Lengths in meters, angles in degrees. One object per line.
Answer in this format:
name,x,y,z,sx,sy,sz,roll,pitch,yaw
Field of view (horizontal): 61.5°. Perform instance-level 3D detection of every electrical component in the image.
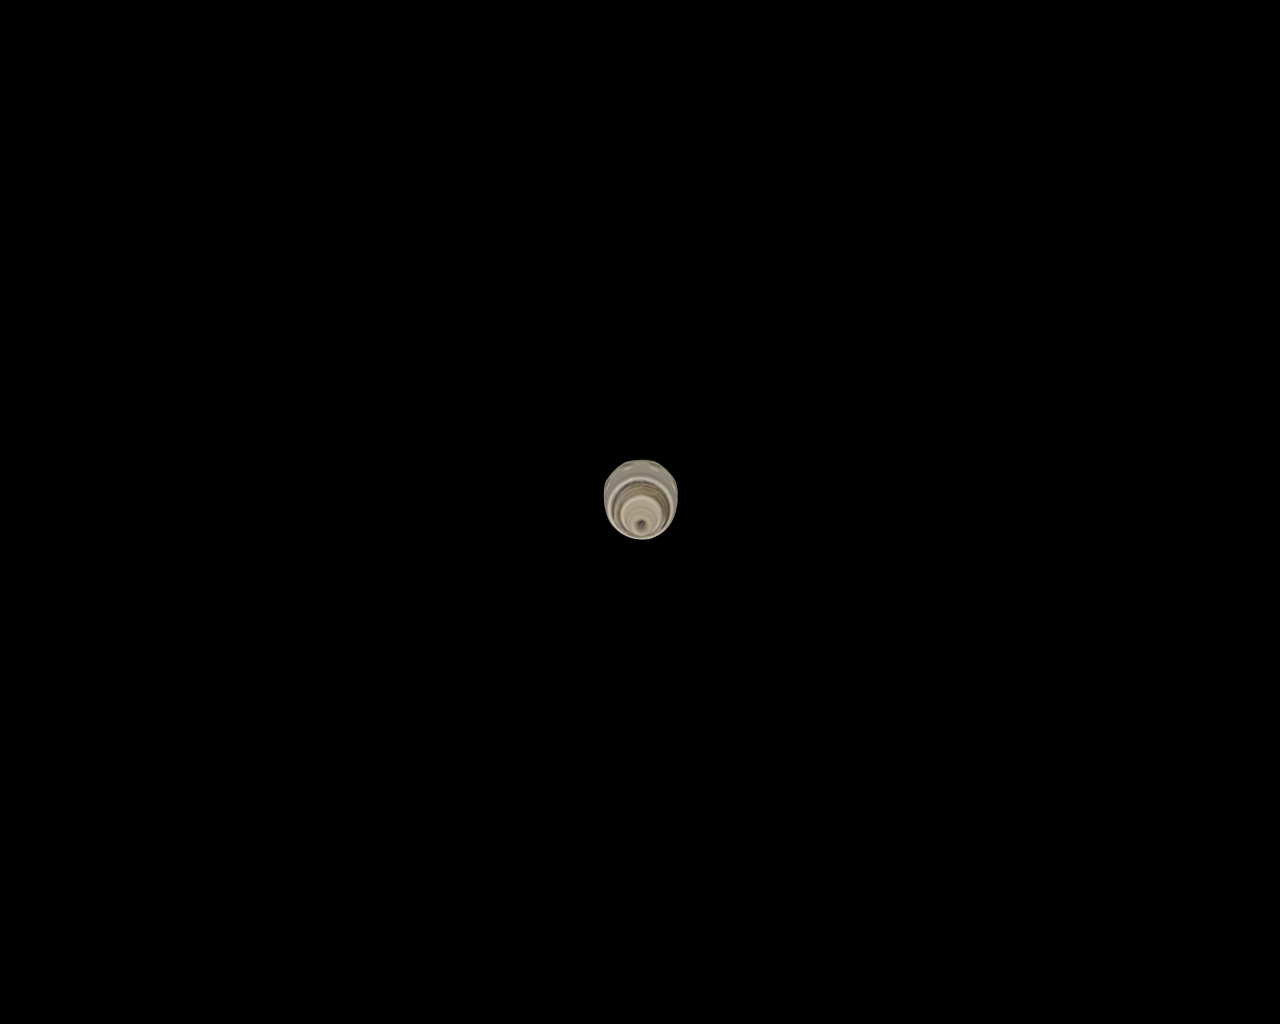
electrical component,0.001,-0.003,0.650,0.048,0.048,0.062,0,20,0
